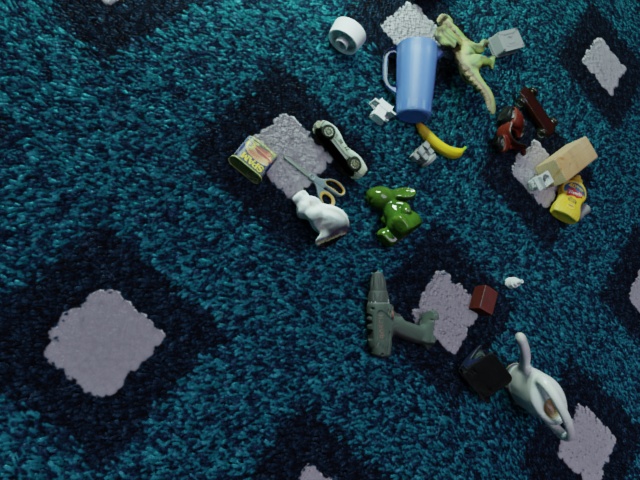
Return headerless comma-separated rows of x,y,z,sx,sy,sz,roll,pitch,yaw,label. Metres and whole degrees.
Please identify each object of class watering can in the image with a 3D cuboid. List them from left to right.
0.607,0.404,1.473,0.104,0.223,0.348,-27,91,-8,watering can

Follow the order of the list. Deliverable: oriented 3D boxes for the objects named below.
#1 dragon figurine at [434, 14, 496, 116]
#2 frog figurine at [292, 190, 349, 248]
0.448,-0.588,1.650,0.241,0.120,0.420,22,46,-27,dragon figurine
0.004,-0.069,1.374,0.138,0.121,0.161,-6,69,-58,frog figurine
